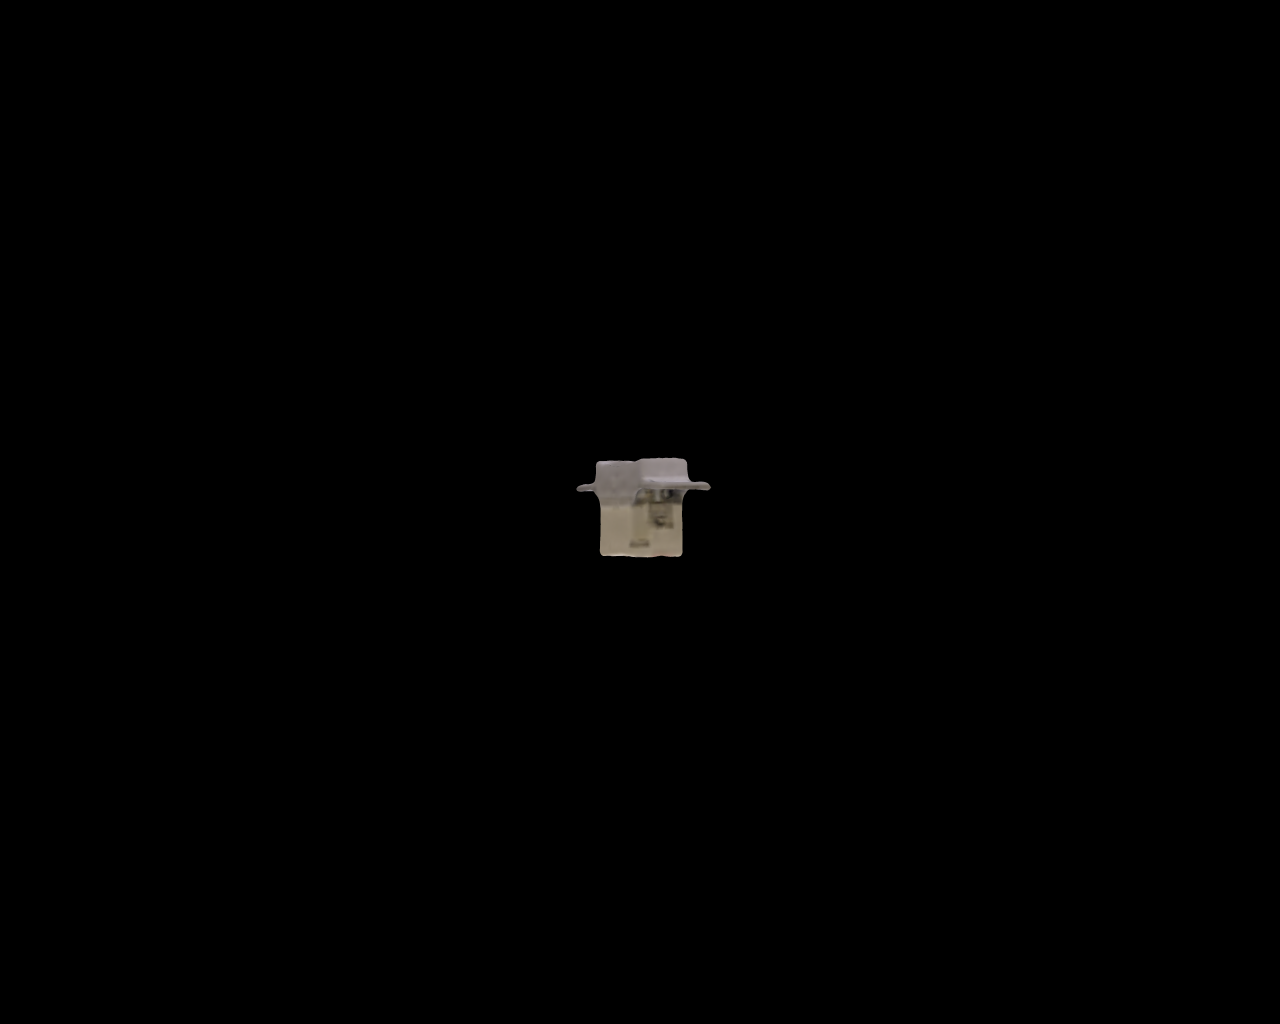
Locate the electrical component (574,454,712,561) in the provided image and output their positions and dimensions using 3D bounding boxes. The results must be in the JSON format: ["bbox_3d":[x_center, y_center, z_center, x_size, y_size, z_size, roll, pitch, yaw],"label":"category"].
[{"bbox_3d":[0.001,-0.003,0.650,0.042,0.063,0.081,0,0,-39],"label":"electrical component"}]
